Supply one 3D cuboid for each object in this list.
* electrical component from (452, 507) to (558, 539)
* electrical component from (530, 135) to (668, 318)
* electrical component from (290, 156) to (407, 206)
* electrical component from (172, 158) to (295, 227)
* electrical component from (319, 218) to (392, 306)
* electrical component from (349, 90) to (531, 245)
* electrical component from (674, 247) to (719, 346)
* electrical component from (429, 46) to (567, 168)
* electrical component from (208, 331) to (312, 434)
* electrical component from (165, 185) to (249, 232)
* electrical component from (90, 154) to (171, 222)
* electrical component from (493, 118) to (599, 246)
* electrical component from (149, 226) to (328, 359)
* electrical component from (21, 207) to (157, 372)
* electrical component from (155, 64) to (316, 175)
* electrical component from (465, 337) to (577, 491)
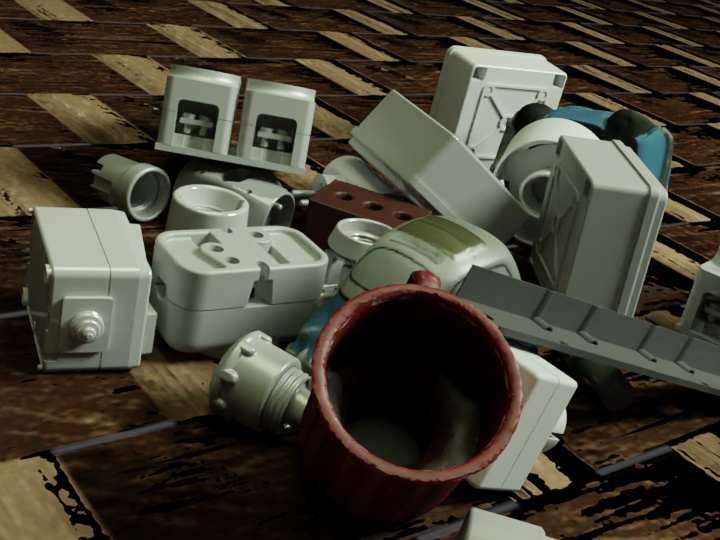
[{"bbox_3d":[0.073,0.130,0.460,0.078,0.040,0.040,15,24,5],"label":"electrical component"},{"bbox_3d":[0.168,-0.030,0.777,0.056,0.108,0.108,7,24,-6],"label":"electrical component"},{"bbox_3d":[-0.013,-0.054,0.818,0.079,0.043,0.077,0,27,-27],"label":"electrical component"},{"bbox_3d":[-0.082,-0.052,0.781,0.077,0.043,0.079,23,25,20],"label":"electrical component"},{"bbox_3d":[0.000,0.000,0.691,0.066,0.055,0.048,-5,29,-35],"label":"electrical component"},{"bbox_3d":[0.059,-0.071,0.818,0.109,0.056,0.108,40,5,-37],"label":"electrical component"},{"bbox_3d":[0.332,0.019,0.810,0.105,0.060,0.186,28,28,31],"label":"electrical component"},{"bbox_3d":[0.126,-0.150,1.022,0.109,0.108,0.056,0,30,-27],"label":"electrical component"},{"bbox_3d":[-0.042,0.063,0.546,0.062,0.048,0.048,28,27,16],"label":"electrical component"},{"bbox_3d":[-0.101,-0.025,0.706,0.055,0.047,0.055,11,24,-5],"label":"electrical component"},{"bbox_3d":[-0.164,-0.060,0.762,0.046,0.040,0.040,24,26,35],"label":"electrical component"},{"bbox_3d":[0.154,-0.068,0.867,0.099,0.099,0.064,20,27,15],"label":"electrical component"},{"bbox_3d":[-0.072,0.013,0.621,0.095,0.059,0.054,-4,29,-34],"label":"electrical component"},{"bbox_3d":[-0.145,0.012,0.583,0.061,0.061,0.096,1,27,-25],"label":"electrical component"},{"bbox_3d":[-0.095,-0.118,0.834,0.105,0.060,0.186,9,7,-8],"label":"electrical component"},{"bbox_3d":[0.081,0.075,0.559,0.077,0.065,0.047,16,14,-47],"label":"electrical component"}]
